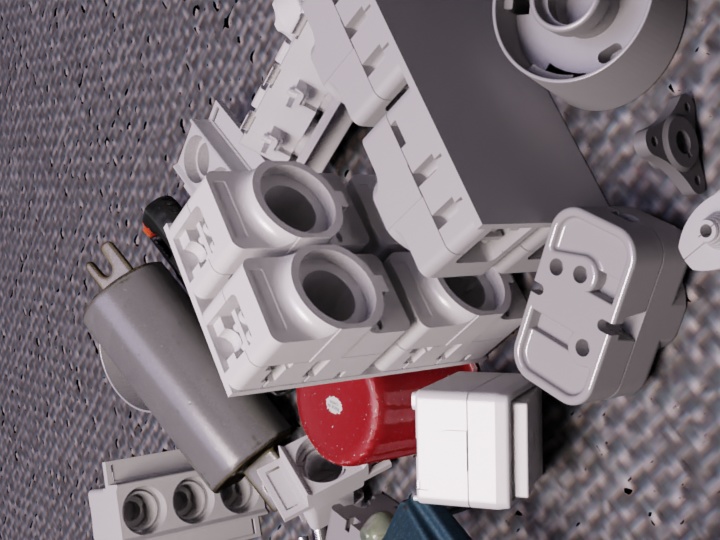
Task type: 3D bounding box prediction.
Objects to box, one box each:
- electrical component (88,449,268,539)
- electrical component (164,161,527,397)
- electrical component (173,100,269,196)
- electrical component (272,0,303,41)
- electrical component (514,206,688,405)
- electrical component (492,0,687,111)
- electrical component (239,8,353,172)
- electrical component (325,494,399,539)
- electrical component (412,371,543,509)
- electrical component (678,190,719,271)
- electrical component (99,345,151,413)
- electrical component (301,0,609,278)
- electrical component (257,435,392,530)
[{"bbox_3d":[-0.142,0.179,0.835,0.063,0.121,0.078,-18,79,52],"label":"electrical component"},{"bbox_3d":[0.000,0.000,0.603,0.060,0.186,0.105,-47,58,41],"label":"electrical component"},{"bbox_3d":[-0.078,-0.057,0.787,0.121,0.063,0.078,51,128,35],"label":"electrical component"},{"bbox_3d":[-0.028,-0.183,0.735,0.062,0.043,0.043,-21,76,47],"label":"electrical component"},{"bbox_3d":[0.127,0.017,0.553,0.054,0.059,0.095,33,117,43],"label":"electrical component"},{"bbox_3d":[0.120,-0.137,0.565,0.099,0.064,0.099,-3,85,37],"label":"electrical component"},{"bbox_3d":[-0.029,-0.124,0.715,0.121,0.063,0.078,-56,13,36],"label":"electrical component"},{"bbox_3d":[0.021,0.194,0.698,0.089,0.050,0.055,27,112,46],"label":"electrical component"},{"bbox_3d":[0.074,0.092,0.606,0.061,0.096,0.061,0,93,22],"label":"electrical component"},{"bbox_3d":[0.175,-0.018,0.476,0.043,0.081,0.043,5,96,50],"label":"electrical component"},{"bbox_3d":[-0.168,0.069,0.902,0.099,0.064,0.099,4,95,49],"label":"electrical component"},{"bbox_3d":[0.049,-0.088,0.601,0.060,0.105,0.186,-44,60,42],"label":"electrical component"},{"bbox_3d":[-0.023,0.141,0.729,0.042,0.081,0.063,54,160,35],"label":"electrical component"}]
